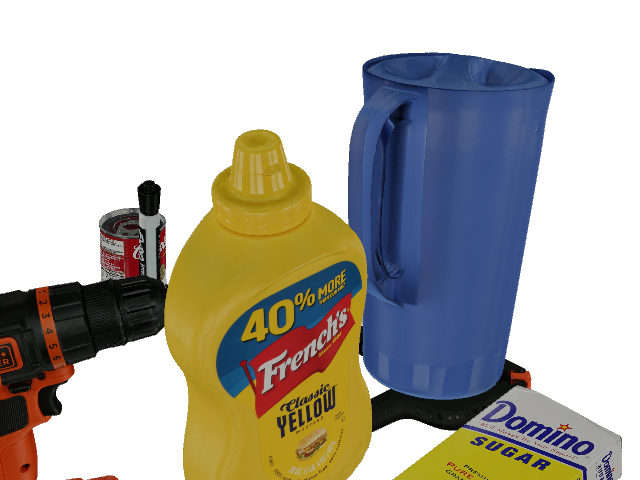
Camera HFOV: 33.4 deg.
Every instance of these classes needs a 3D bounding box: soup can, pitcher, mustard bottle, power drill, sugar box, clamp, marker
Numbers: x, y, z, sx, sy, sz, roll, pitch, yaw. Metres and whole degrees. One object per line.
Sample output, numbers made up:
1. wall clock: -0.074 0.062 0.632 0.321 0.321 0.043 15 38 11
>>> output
1. soup can: -0.194 0.026 1.110 0.068 0.102 0.068 2 26 -1
2. pitcher: 0.083 -0.009 0.773 0.149 0.243 0.145 0 20 -6
3. mustard bottle: -0.022 0.038 0.475 0.096 0.192 0.058 -25 40 -29
4. power drill: -0.175 0.117 0.700 0.184 0.188 0.057 -12 25 -8
5. sugar box: 0.112 0.170 0.716 0.176 0.048 0.093 -33 39 -30
6. clamp: 0.082 0.138 0.968 0.210 0.036 0.164 4 44 17
7. marker: -0.144 0.000 0.898 0.020 0.121 0.020 4 39 -4
